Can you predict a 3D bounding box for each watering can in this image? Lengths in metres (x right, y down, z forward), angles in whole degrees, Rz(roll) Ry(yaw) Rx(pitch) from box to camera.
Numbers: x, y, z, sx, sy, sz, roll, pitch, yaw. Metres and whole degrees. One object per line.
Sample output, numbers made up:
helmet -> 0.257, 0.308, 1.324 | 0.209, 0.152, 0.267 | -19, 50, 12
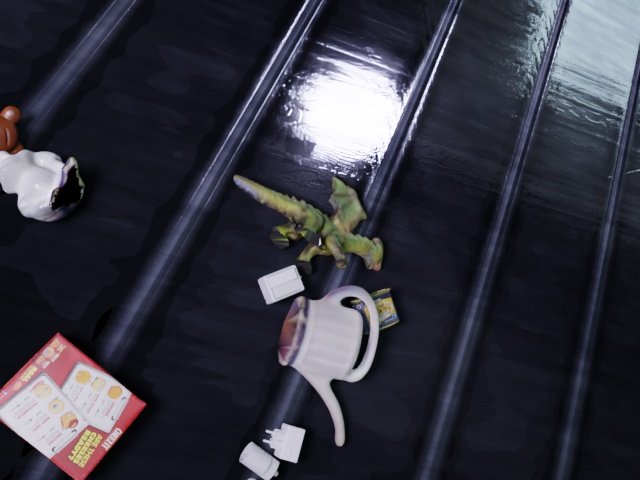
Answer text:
watering can -> 0.011, 0.263, 1.135 | 0.224, 0.103, 0.350 | 17, 81, -14

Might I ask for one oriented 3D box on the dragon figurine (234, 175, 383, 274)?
dragon figurine -> 0.004, -0.063, 1.242 | 0.409, 0.120, 0.248 | 47, 47, -6

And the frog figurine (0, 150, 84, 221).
frog figurine -> -0.560, -0.110, 1.016 | 0.159, 0.122, 0.138 | 9, 84, 8
